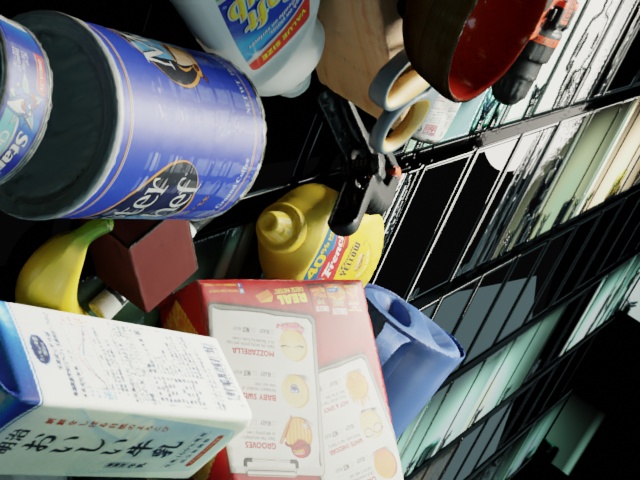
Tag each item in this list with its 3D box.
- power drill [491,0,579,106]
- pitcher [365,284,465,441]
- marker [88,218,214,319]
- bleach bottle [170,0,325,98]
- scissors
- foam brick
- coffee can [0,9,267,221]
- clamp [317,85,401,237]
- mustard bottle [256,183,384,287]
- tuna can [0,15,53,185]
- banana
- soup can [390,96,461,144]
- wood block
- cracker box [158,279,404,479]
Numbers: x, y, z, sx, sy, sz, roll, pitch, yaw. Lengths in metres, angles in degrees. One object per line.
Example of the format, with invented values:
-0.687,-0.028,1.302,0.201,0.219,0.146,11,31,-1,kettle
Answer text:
0.186,-0.210,1.008,0.187,0.057,0.184,-18,133,-59,power drill
0.035,0.179,1.156,0.149,0.145,0.243,26,104,-33,pitcher
-0.117,0.011,0.768,0.121,0.020,0.020,-46,155,-20,marker
-0.039,-0.159,0.629,0.102,0.068,0.250,-42,157,-4,bleach bottle
0.096,-0.122,0.771,0.201,0.016,0.096,-30,149,-44,scissors
-0.119,0.000,0.705,0.051,0.053,0.078,-43,154,-26,foam brick
-0.108,-0.061,0.580,0.103,0.103,0.140,-61,156,15,coffee can
0.033,-0.071,0.896,0.171,0.039,0.120,-26,115,-73,clamp
-0.006,0.001,0.919,0.096,0.058,0.191,-63,156,2,mustard bottle
-0.166,-0.066,0.483,0.086,0.086,0.033,-57,155,5,tuna can
-0.157,0.050,0.694,0.069,0.037,0.198,-4,149,-6,banana
0.094,-0.141,0.907,0.068,0.069,0.102,-15,136,-56,soup can
0.041,-0.176,0.729,0.090,0.090,0.206,-49,157,-12,wood block
-0.027,0.140,0.826,0.163,0.214,0.072,1,161,-38,cracker box
